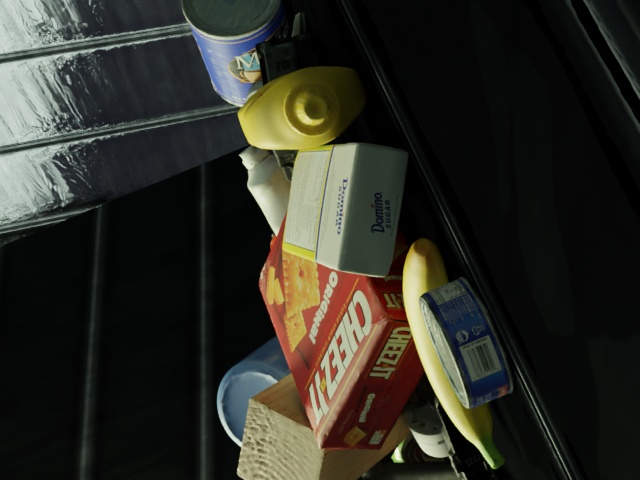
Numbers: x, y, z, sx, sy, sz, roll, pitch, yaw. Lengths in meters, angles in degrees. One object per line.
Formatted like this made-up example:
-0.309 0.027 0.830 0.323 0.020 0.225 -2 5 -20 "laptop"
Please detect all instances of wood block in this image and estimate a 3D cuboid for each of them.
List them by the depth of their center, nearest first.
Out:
0.020 0.173 1.053 0.090 0.205 0.091 23 116 28 "wood block"

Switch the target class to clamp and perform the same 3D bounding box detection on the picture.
0.139 0.204 0.955 0.171 0.039 0.120 62 -170 -67 "clamp"
0.062 0.239 1.153 0.036 0.210 0.164 52 -167 -33 "clamp"

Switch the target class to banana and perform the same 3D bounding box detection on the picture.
0.099 0.079 0.813 0.070 0.037 0.198 20 136 62 "banana"

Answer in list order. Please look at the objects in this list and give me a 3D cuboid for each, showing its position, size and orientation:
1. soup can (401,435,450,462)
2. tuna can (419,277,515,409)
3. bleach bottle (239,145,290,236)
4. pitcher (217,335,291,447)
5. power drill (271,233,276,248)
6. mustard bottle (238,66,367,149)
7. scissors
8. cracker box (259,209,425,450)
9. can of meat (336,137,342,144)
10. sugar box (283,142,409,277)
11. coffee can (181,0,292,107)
0.135 0.265 1.190 0.068 0.068 0.102 -117 5 -56 "soup can"
0.098 0.070 0.725 0.086 0.033 0.086 158 89 -87 "tuna can"
-0.008 0.001 1.188 0.251 0.068 0.102 54 -163 -9 "bleach bottle"
-0.012 0.169 1.227 0.149 0.145 0.242 33 -158 16 "pitcher"
-0.004 0.004 1.362 0.188 0.057 0.184 116 141 -55 "power drill"
-0.013 -0.103 0.836 0.192 0.096 0.058 -129 19 -80 "mustard bottle"
-0.042 -0.170 1.082 0.201 0.096 0.016 68 -148 -61 "scissors"
0.020 0.055 0.957 0.214 0.072 0.164 -114 37 -44 "cracker box"
0.015 -0.051 1.115 0.102 0.057 0.084 71 178 -49 "can of meat"
0.016 -0.026 0.824 0.176 0.048 0.093 -162 81 -72 "sugar box"
-0.081 -0.220 1.133 0.140 0.103 0.103 73 174 -66 "coffee can"
